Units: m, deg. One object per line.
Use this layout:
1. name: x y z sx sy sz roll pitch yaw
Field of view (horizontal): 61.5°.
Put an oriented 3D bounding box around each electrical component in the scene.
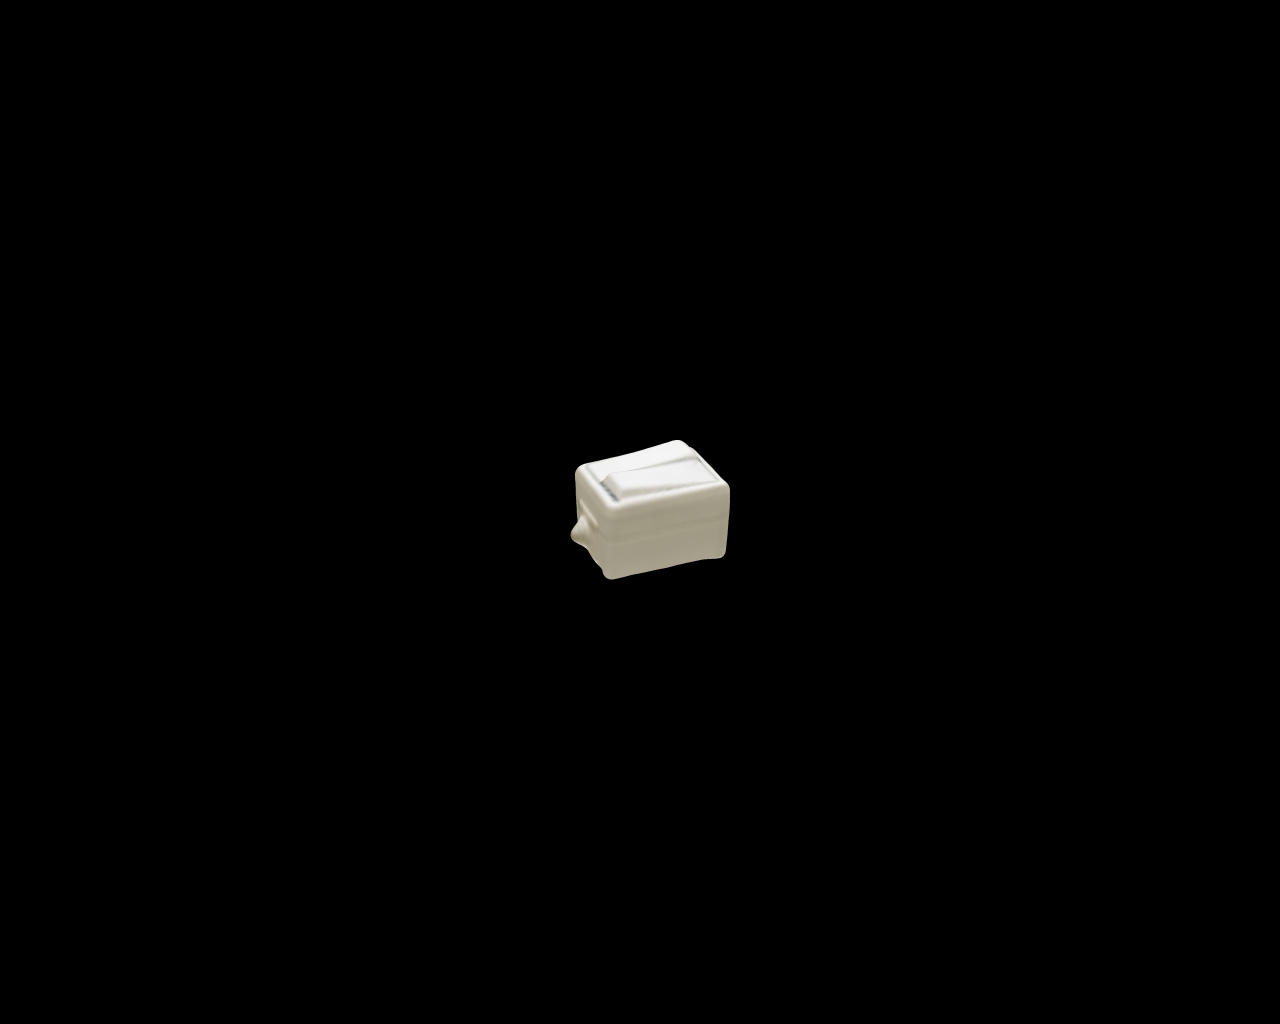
1. electrical component: 0.001 -0.003 0.650 0.096 0.061 0.062 -11 32 -18
